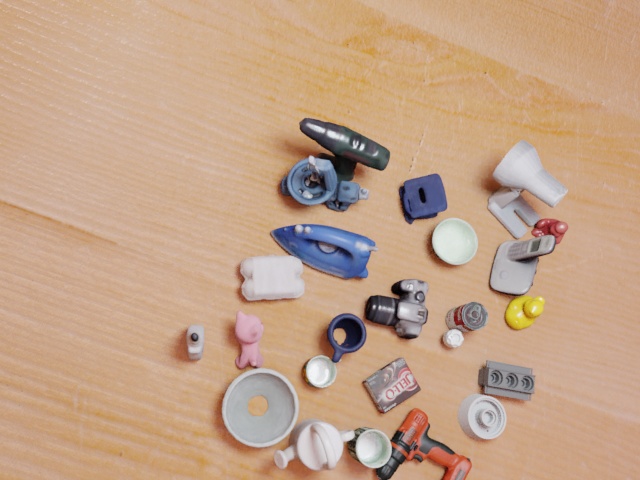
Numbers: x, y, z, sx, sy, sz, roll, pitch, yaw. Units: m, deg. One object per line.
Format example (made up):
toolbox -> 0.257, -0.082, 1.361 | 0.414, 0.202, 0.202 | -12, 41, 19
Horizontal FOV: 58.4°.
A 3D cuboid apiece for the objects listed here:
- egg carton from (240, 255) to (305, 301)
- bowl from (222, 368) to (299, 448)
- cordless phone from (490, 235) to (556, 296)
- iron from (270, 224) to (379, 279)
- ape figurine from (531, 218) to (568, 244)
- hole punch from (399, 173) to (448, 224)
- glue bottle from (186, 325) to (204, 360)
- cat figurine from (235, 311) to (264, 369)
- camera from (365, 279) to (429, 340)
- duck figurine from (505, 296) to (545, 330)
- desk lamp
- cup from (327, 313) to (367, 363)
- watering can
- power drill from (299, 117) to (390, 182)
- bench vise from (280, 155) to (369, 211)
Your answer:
egg carton -> -0.112, 0.089, 1.352 | 0.150, 0.069, 0.107 | -3, 77, -12
bowl -> -0.133, 0.371, 1.273 | 0.167, 0.074, 0.167 | 3, 75, -11
cordless phone -> 0.511, 0.061, 1.427 | 0.094, 0.185, 0.148 | 19, 73, -6
iron -> 0.012, 0.005, 1.361 | 0.258, 0.141, 0.119 | 17, 73, -7
ape figurine -> 0.621, -0.027, 1.521 | 0.076, 0.092, 0.078 | -17, 80, -15
hole punch -> 0.263, -0.107, 1.468 | 0.101, 0.091, 0.108 | -9, 78, -13
glue bottle -> -0.268, 0.216, 1.232 | 0.037, 0.173, 0.078 | 0, 76, -11
cat figurine -> -0.157, 0.223, 1.283 | 0.067, 0.117, 0.128 | -5, 77, -12
camera -> 0.186, 0.158, 1.379 | 0.137, 0.100, 0.143 | 12, 74, -8
duck figurine -> 0.526, 0.180, 1.452 | 0.105, 0.086, 0.077 | -39, 86, -18
desk lamp -> 0.519, -0.131, 1.463 | 0.118, 0.213, 0.203 | -41, 87, -18
cup -> 0.050, 0.234, 1.335 | 0.092, 0.095, 0.118 | 25, 72, -4
watering can -> -0.009, 0.442, 1.218 | 0.173, 0.194, 0.101 | -36, 85, -17
power drill -> 0.045, -0.209, 1.387 | 0.230, 0.208, 0.076 | 15, 73, -7
bench vise -> 0.020, -0.149, 1.361 | 0.208, 0.219, 0.121 | -6, 77, -13
